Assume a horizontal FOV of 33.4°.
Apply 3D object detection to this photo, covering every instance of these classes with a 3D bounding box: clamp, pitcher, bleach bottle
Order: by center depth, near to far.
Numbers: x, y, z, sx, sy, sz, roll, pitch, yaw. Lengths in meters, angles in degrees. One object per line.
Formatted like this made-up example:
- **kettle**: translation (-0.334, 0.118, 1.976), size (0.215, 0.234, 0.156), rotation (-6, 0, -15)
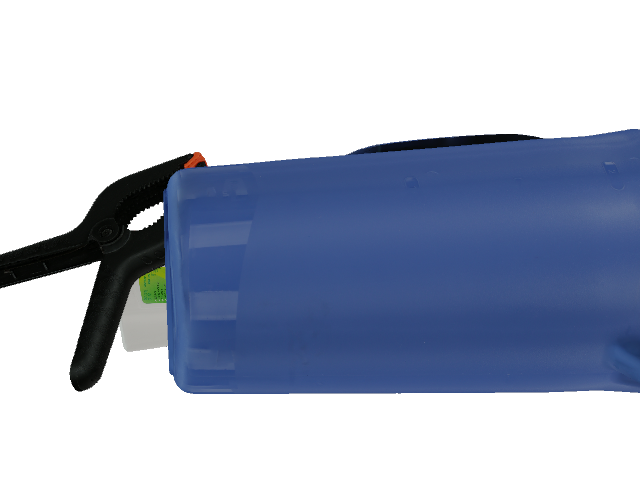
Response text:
- **pitcher**: translation (0.045, 0.008, 0.532), size (0.242, 0.145, 0.149), rotation (-2, -5, -8)
- **clamp**: translation (-0.171, 0.004, 0.831), size (0.165, 0.209, 0.036), rotation (25, -28, 29)
- **bleach bottle**: translation (-0.094, 0.059, 1.170), size (0.250, 0.068, 0.102), rotation (-7, 36, -7)
